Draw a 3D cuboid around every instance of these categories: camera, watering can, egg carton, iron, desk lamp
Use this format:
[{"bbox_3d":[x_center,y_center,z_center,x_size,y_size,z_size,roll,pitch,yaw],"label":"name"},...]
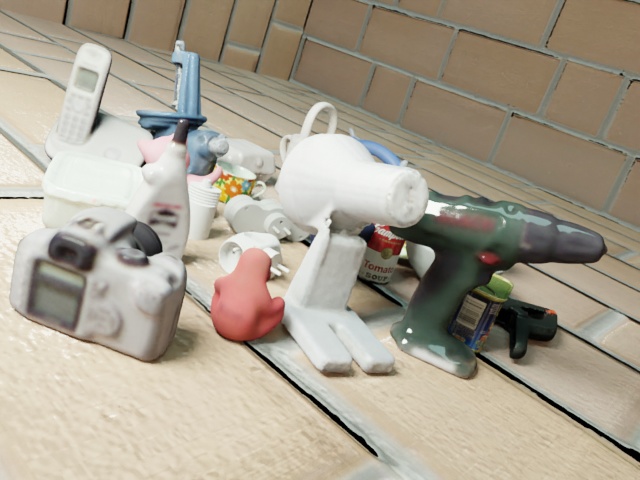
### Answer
[{"bbox_3d":[-0.184,0.023,0.535,0.143,0.101,0.137,20,18,3],"label":"camera"},{"bbox_3d":[-0.007,-0.169,1.114,0.172,0.194,0.101,23,19,12],"label":"watering can"},{"bbox_3d":[-0.158,-0.151,1.107,0.107,0.069,0.151,29,20,26],"label":"egg carton"},{"bbox_3d":[0.127,-0.142,1.254,0.257,0.141,0.119,32,22,33],"label":"iron"},{"bbox_3d":[0.030,0.002,0.632,0.118,0.213,0.202,7,22,-34],"label":"desk lamp"}]

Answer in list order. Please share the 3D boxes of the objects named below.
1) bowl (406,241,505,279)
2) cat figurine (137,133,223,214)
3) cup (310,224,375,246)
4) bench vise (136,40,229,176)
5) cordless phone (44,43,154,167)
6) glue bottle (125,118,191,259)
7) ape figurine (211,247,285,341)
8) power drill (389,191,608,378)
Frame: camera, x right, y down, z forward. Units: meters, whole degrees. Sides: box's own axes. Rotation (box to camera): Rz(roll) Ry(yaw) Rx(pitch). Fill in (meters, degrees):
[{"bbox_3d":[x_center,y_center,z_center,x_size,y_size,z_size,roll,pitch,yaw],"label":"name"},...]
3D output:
[{"bbox_3d":[0.206,0.041,0.920,0.167,0.075,0.167,18,18,-6],"label":"bowl"},{"bbox_3d":[-0.205,-0.102,0.841,0.128,0.118,0.067,19,18,-1],"label":"cat figurine"},{"bbox_3d":[0.007,0.003,0.795,0.118,0.095,0.091,19,18,-2],"label":"cup"},{"bbox_3d":[-0.222,-0.219,0.994,0.207,0.220,0.122,24,19,13],"label":"bench vise"},{"bbox_3d":[-0.320,-0.188,0.862,0.147,0.185,0.094,18,18,-5],"label":"cordless phone"},{"bbox_3d":[-0.175,-0.054,0.648,0.078,0.173,0.037,3,25,-41],"label":"glue bottle"},{"bbox_3d":[-0.072,0.051,0.582,0.077,0.092,0.076,26,19,19],"label":"ape figurine"},{"bbox_3d":[0.175,0.046,0.662,0.229,0.208,0.076,23,19,11],"label":"power drill"}]
